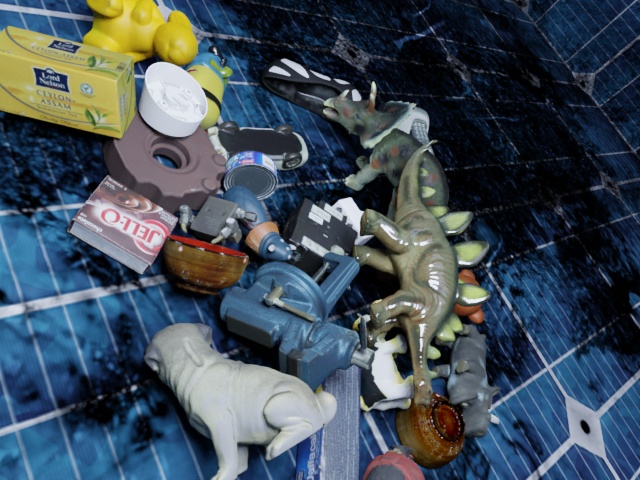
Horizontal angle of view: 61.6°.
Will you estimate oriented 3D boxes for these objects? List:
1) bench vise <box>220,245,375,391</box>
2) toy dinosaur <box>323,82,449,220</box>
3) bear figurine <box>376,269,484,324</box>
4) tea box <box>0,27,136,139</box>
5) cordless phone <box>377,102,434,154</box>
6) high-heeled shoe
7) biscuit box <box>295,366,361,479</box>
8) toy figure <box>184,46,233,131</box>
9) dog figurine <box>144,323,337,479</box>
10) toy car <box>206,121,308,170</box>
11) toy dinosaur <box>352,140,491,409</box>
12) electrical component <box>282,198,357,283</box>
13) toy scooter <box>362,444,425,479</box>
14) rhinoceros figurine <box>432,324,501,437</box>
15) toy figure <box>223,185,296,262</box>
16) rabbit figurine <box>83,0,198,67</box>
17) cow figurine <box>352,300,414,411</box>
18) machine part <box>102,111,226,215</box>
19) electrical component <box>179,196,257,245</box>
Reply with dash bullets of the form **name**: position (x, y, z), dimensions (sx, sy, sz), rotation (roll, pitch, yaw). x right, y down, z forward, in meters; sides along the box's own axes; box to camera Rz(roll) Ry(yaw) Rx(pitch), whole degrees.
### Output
- **bench vise**: position (-0.006, 0.085, 0.734), dimensions (0.240, 0.224, 0.128), rotation (-48, 137, -46)
- **toy dinosaur**: position (0.167, -0.118, 1.020), dimensions (0.131, 0.192, 0.405), rotation (-29, 78, -45)
- **bear figurine**: position (0.206, 0.095, 0.961), dimensions (0.195, 0.132, 0.120), rotation (21, 55, -52)
- **tea box**: position (-0.342, -0.210, 0.722), dimensions (0.170, 0.098, 0.068), rotation (12, 48, -3)
- **cordless phone**: position (0.192, -0.208, 1.192), dimensions (0.146, 0.089, 0.184), rotation (4, 61, -36)
- **high-heeled shoe**: position (-0.002, -0.279, 1.093), dimensions (0.249, 0.086, 0.145), rotation (43, 43, 7)
- **biscuit box**: position (0.013, 0.239, 0.720), dimensions (0.063, 0.059, 0.203), rotation (26, 45, -23)
- **toy figure**: position (-0.200, -0.261, 0.923), dimensions (0.089, 0.082, 0.180), rotation (28, 42, -17)
- **dog figurine**: position (-0.094, 0.159, 0.621), dimensions (0.172, 0.121, 0.190), rotation (-24, 75, -15)
- **toy car**: position (-0.107, -0.160, 0.937), dimensions (0.201, 0.056, 0.073), rotation (-7, 70, -40)
- **toy dinosaur**: position (0.152, 0.019, 0.834), dimensions (0.199, 0.105, 0.471), rotation (4, 61, -10)
- **electrical component**: position (-0.002, -0.003, 0.896), dimensions (0.115, 0.058, 0.134), rotation (35, 43, -14)
- **toy scooter**: position (0.106, 0.334, 0.685), dimensions (0.135, 0.075, 0.183), rotation (-35, 119, -60)
- **rhinoceros figurine**: position (0.249, 0.235, 0.907), dimensions (0.112, 0.073, 0.190), rotation (38, 40, -25)
- **toy figure**: position (-0.094, -0.018, 0.820), dimensions (0.064, 0.057, 0.155), rotation (-20, 59, -31)
- **rabbit figurine**: position (-0.273, -0.327, 0.879), dimensions (0.173, 0.121, 0.162), rotation (22, 20, 13)
- **cow figurine**: position (0.080, 0.173, 0.818), dimensions (0.098, 0.068, 0.167), rotation (-5, 58, -12)
- **machine part**: position (-0.231, -0.120, 0.807), dimensions (0.179, 0.056, 0.179), rotation (20, 48, -24)
- **electrical component**: position (-0.151, -0.027, 0.770), dimensions (0.102, 0.045, 0.078), rotation (22, 68, 23)
